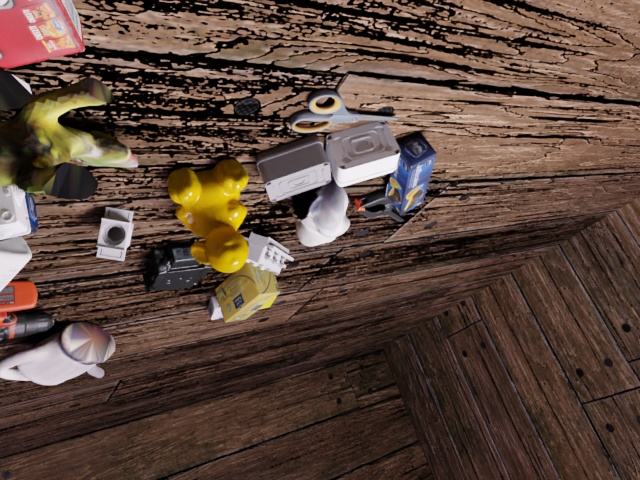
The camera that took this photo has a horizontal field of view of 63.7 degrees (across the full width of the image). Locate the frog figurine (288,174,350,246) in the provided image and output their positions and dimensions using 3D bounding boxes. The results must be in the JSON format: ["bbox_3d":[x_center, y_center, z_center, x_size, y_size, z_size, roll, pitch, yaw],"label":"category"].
[{"bbox_3d":[0.003,-0.048,0.956,0.139,0.123,0.156,35,-13,39],"label":"frog figurine"}]

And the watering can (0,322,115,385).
[{"bbox_3d":[-0.597,0.287,1.258,0.223,0.106,0.344,-28,-22,14],"label":"watering can"}]

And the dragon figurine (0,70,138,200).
[{"bbox_3d":[-0.356,-0.079,0.505,0.242,0.122,0.413,-4,7,42],"label":"dragon figurine"}]
